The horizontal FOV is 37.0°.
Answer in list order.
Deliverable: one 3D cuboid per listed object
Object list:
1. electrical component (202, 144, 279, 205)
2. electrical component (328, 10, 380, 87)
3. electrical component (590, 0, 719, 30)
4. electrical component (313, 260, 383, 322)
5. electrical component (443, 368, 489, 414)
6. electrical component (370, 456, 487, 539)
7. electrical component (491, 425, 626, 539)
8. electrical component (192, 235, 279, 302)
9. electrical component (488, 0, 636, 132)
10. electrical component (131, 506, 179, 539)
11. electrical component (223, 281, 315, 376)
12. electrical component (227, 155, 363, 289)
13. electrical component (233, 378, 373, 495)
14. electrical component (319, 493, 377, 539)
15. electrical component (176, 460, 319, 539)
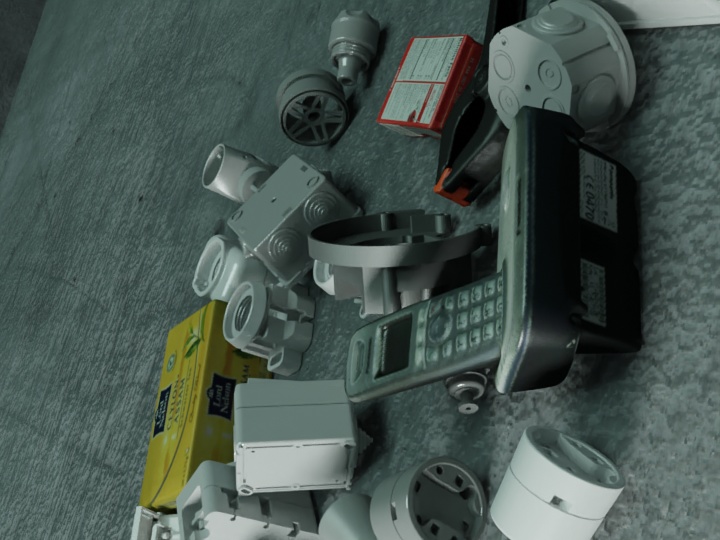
[{"bbox_3d":[-0.096,-0.077,0.983,0.043,0.077,0.079,-65,29,8],"label":"electrical component"},{"bbox_3d":[-0.007,-0.191,0.938,0.043,0.043,0.062,-20,56,55],"label":"electrical component"},{"bbox_3d":[0.176,-0.196,0.604,0.109,0.056,0.108,19,89,62],"label":"electrical component"},{"bbox_3d":[0.000,0.000,0.785,0.048,0.055,0.066,3,75,61],"label":"electrical component"},{"bbox_3d":[0.062,0.051,0.658,0.040,0.040,0.078,-43,37,40],"label":"electrical component"},{"bbox_3d":[0.038,0.140,0.628,0.047,0.055,0.055,-32,45,54],"label":"electrical component"},{"bbox_3d":[0.098,0.113,0.541,0.047,0.055,0.055,-66,28,14],"label":"electrical component"},{"bbox_3d":[-0.111,0.006,0.974,0.095,0.059,0.053,33,101,62],"label":"electrical component"},{"bbox_3d":[0.116,-0.113,0.626,0.080,0.051,0.080,42,146,37],"label":"electrical component"},{"bbox_3d":[-0.153,0.260,0.867,0.063,0.078,0.121,-11,58,25],"label":"electrical component"},{"bbox_3d":[-0.077,0.042,0.891,0.058,0.057,0.078,-32,45,49],"label":"electrical component"},{"bbox_3d":[-0.057,-0.043,0.892,0.099,0.048,0.100,-46,29,-2],"label":"electrical component"},{"bbox_3d":[-0.040,0.113,0.749,0.061,0.096,0.061,97,169,-47],"label":"electrical component"},{"bbox_3d":[0.007,0.175,0.674,0.065,0.044,0.044,38,105,56],"label":"electrical component"},{"bbox_3d":[-0.082,0.176,0.776,0.050,0.089,0.055,-54,32,26],"label":"electrical component"}]
